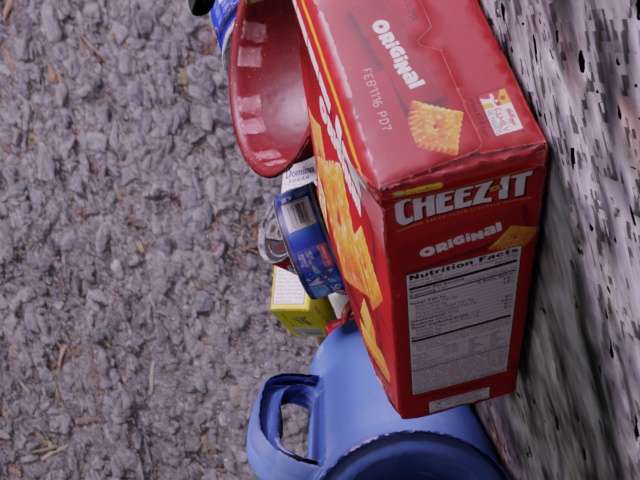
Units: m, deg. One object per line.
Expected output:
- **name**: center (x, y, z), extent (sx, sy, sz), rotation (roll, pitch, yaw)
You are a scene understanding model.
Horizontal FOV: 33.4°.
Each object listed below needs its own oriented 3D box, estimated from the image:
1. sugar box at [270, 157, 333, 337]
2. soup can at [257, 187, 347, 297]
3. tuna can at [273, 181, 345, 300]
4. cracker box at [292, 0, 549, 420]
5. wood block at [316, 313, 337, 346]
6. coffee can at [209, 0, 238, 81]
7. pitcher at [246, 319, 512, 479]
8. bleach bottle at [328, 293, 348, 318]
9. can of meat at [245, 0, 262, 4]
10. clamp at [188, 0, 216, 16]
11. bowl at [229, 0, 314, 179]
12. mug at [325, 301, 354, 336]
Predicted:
- **sugar box**: center (-0.011, 0.000, 1.059), extent (0.093, 0.048, 0.176), rotation (55, -142, -65)
- **soup can**: center (0.007, 0.005, 0.904), extent (0.102, 0.069, 0.068), rotation (26, -150, -34)
- **tuna can**: center (-0.005, 0.001, 0.804), extent (0.086, 0.034, 0.086), rotation (-21, -90, -85)
- **cracker box**: center (0.038, -0.034, 0.497), extent (0.213, 0.072, 0.164), rotation (79, 174, -58)
- **wood block**: center (0.031, 0.069, 1.140), extent (0.091, 0.090, 0.206), rotation (81, 172, -73)
- **coffee can**: center (-0.050, -0.202, 1.021), extent (0.140, 0.103, 0.103), rotation (-109, 4, -56)
- **pitcher**: center (0.041, 0.137, 0.742), extent (0.243, 0.145, 0.149), rotation (-100, -13, -73)
- **bleach bottle**: center (0.074, 0.146, 1.019), extent (0.102, 0.068, 0.251), rotation (-112, 4, -75)
- **can of meat**: center (-0.008, -0.162, 0.532), extent (0.102, 0.084, 0.057), rotation (-110, 4, -61)
- **clamp**: center (-0.066, -0.280, 0.887), extent (0.165, 0.036, 0.210), rotation (4, 110, 42)
- **bowl**: center (-0.008, -0.121, 0.720), extent (0.162, 0.055, 0.162), rotation (-4, 86, 64)
- **mug**: center (0.051, 0.089, 0.898), extent (0.093, 0.081, 0.117), rotation (-109, 4, -53)
